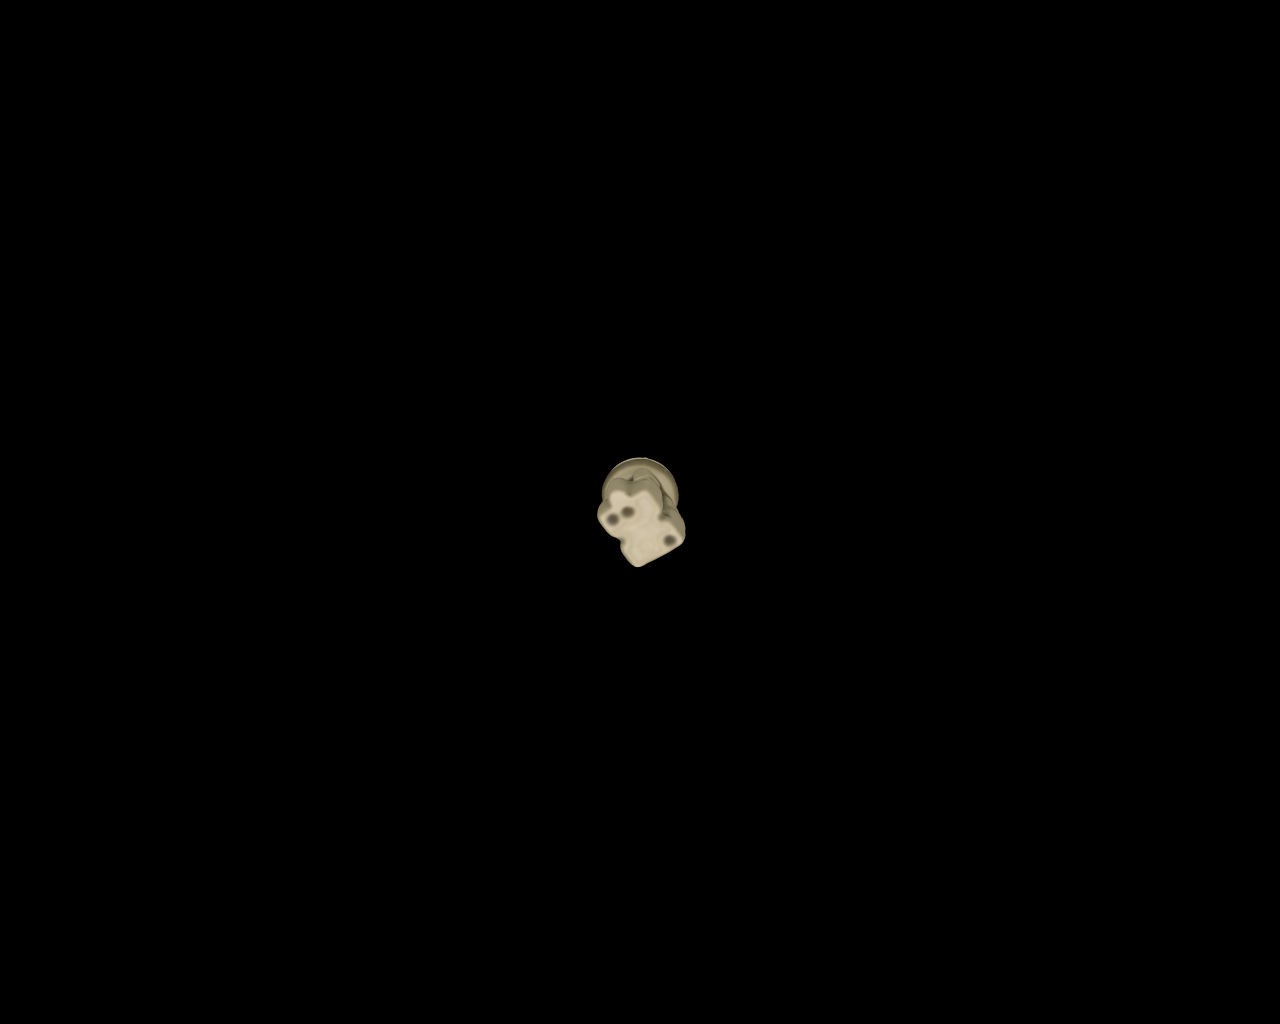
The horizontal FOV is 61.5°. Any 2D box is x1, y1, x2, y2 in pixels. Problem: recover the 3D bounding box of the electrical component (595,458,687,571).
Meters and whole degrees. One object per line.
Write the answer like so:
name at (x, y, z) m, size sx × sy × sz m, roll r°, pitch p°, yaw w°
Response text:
electrical component at (0.001, -0.003, 0.650) m, size 0.048 × 0.066 × 0.055 m, roll -29°, pitch 24°, yaw 14°
